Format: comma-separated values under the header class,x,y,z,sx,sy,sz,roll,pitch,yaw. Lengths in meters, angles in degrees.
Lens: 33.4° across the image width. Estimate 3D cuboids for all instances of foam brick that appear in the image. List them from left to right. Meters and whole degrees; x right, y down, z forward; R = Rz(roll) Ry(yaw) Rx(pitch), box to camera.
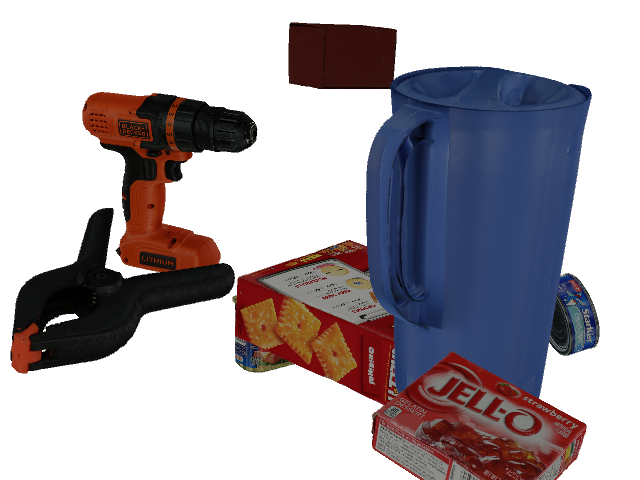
class,x,y,z,sx,sy,sz,roll,pitch,yaw
foam brick,0.018,-0.155,0.899,0.078,0.051,0.053,-6,17,-34

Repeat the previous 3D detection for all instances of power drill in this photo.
class,x,y,z,sx,sy,sz,roll,pitch,yaw
power drill,-0.146,-0.057,1.078,0.185,0.188,0.057,10,30,21

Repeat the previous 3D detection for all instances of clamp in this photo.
class,x,y,z,sx,sy,sz,roll,pitch,yaw
clamp,-0.153,0.030,0.721,0.120,0.039,0.171,25,31,28

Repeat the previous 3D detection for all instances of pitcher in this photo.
class,x,y,z,sx,sy,sz,roll,pitch,yaw
pitcher,0.103,0.006,0.748,0.149,0.243,0.145,2,21,1

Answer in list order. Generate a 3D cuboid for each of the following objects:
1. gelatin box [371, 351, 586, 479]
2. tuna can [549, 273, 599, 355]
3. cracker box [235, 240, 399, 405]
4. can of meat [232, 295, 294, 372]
class,x,y,z,sx,sy,sz,roll,pitch,yaw
gelatin box,0.083,0.103,0.566,0.089,0.030,0.073,28,40,31
tuna can,0.267,0.081,1.161,0.033,0.086,0.086,-17,3,-10
cracker box,0.053,0.075,0.982,0.214,0.072,0.163,21,25,37
can of meat,-0.056,0.106,1.293,0.101,0.084,0.058,-9,18,-36
